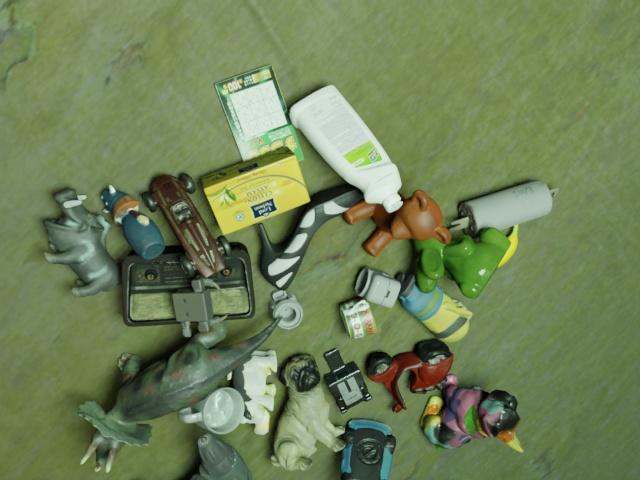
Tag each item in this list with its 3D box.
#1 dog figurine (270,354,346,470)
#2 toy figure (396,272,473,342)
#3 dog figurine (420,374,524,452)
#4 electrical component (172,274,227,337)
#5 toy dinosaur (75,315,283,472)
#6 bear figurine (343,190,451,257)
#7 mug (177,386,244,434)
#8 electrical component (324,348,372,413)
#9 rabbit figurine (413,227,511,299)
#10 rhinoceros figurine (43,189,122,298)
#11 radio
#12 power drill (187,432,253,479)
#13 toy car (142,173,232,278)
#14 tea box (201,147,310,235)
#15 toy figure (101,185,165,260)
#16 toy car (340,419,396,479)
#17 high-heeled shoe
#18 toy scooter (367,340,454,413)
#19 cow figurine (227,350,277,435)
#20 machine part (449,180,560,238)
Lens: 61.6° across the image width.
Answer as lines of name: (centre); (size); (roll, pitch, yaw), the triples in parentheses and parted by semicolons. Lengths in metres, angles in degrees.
dog figurine: (-0.054, 0.335, 1.058); (0.172, 0.121, 0.190); (-28, 91, -8)
toy figure: (0.224, 0.136, 1.080); (0.180, 0.082, 0.089); (32, 104, -20)
dog figurine: (0.306, 0.368, 1.070); (0.108, 0.219, 0.191); (32, 92, -13)
electrical component: (-0.208, 0.112, 0.925); (0.078, 0.045, 0.102); (-9, 100, 19)
toy dinosaur: (-0.251, 0.247, 0.925); (0.405, 0.192, 0.131); (-30, 111, 7)
bear figurine: (0.139, -0.029, 0.969); (0.132, 0.196, 0.120); (-36, 109, -3)
mug: (-0.211, 0.314, 0.994); (0.109, 0.107, 0.080); (-13, 90, -37)
electrical component: (0.050, 0.279, 1.085); (0.075, 0.048, 0.119); (-22, 106, -8)
rabbit figurine: (0.245, 0.034, 1.026); (0.170, 0.121, 0.159); (33, 65, 19)
rhinoceros figurine: (-0.407, 0.007, 0.920); (0.112, 0.073, 0.190); (-24, 105, -6)
radio: (-0.235, 0.077, 0.970); (0.230, 0.073, 0.131); (-3, 101, -12)
power drill: (-0.240, 0.449, 1.008); (0.207, 0.086, 0.231); (-30, 135, -2)
toy car: (-0.228, -0.029, 0.921); (0.089, 0.053, 0.202); (-26, 73, -22)
tea box: (-0.114, -0.089, 0.957); (0.170, 0.068, 0.098); (-23, 119, -7)
toy figure: (-0.323, -0.032, 0.919); (0.064, 0.057, 0.155); (-46, 67, 10)
toy car: (0.095, 0.457, 1.093); (0.109, 0.162, 0.102); (6, 140, 5)
high-heeled shoe: (-0.002, -0.003, 0.994); (0.249, 0.086, 0.145); (-21, 110, 3)
toy scooter: (0.189, 0.284, 1.102); (0.184, 0.075, 0.135); (-10, 102, -7)
cow figurine: (-0.134, 0.294, 1.037); (0.098, 0.068, 0.167); (5, 96, -7)
machine part: (0.370, -0.062, 1.073); (0.243, 0.079, 0.079); (-17, 104, -8)
